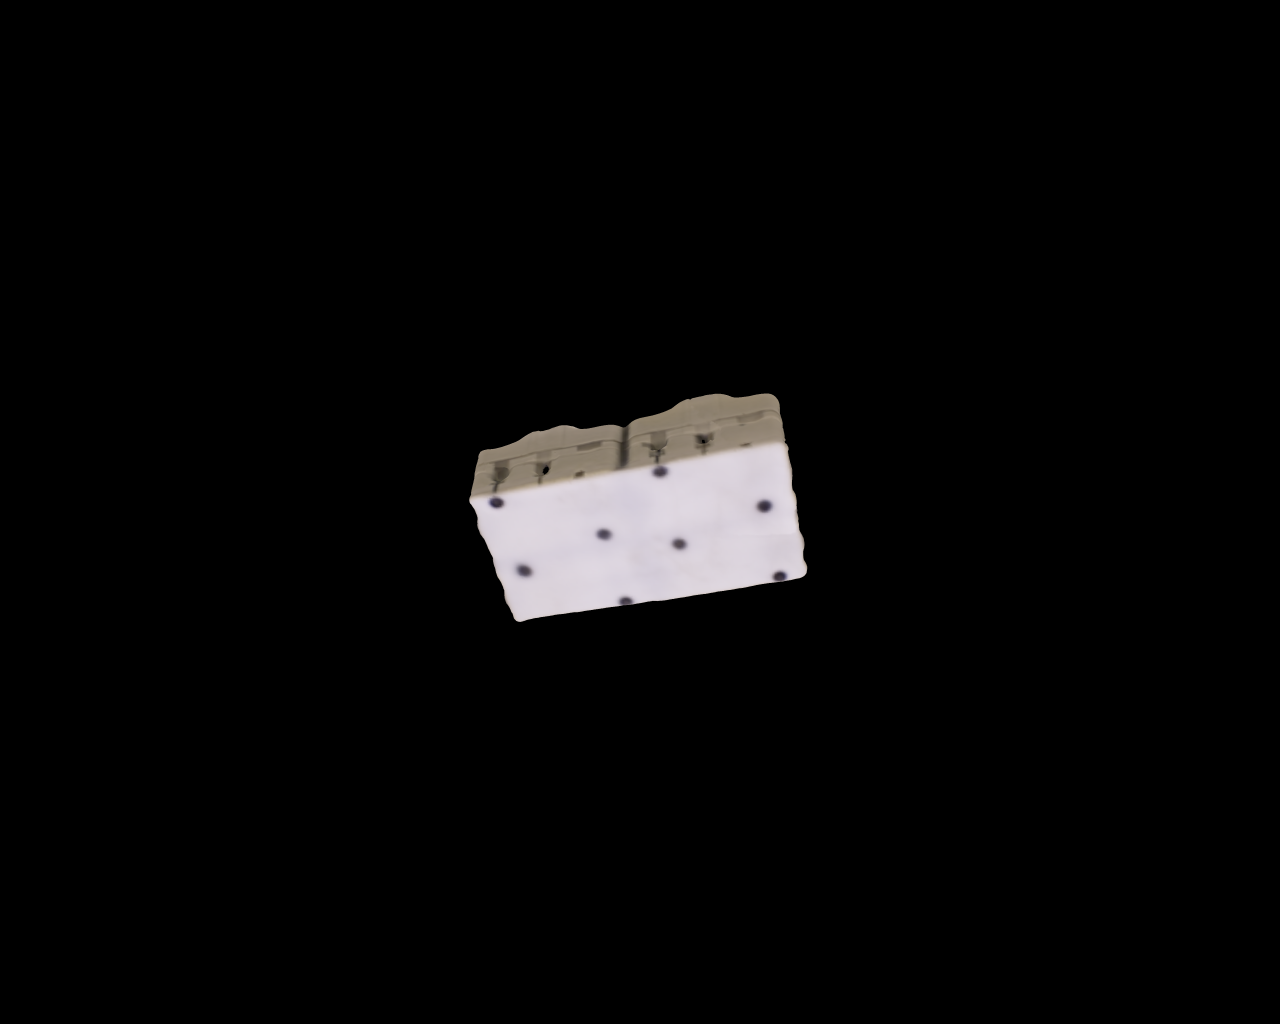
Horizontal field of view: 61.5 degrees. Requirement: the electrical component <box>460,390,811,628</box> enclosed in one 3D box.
[{"bbox_3d":[0.001,-0.003,0.650,0.186,0.105,0.060,-10,36,8],"label":"electrical component"}]
